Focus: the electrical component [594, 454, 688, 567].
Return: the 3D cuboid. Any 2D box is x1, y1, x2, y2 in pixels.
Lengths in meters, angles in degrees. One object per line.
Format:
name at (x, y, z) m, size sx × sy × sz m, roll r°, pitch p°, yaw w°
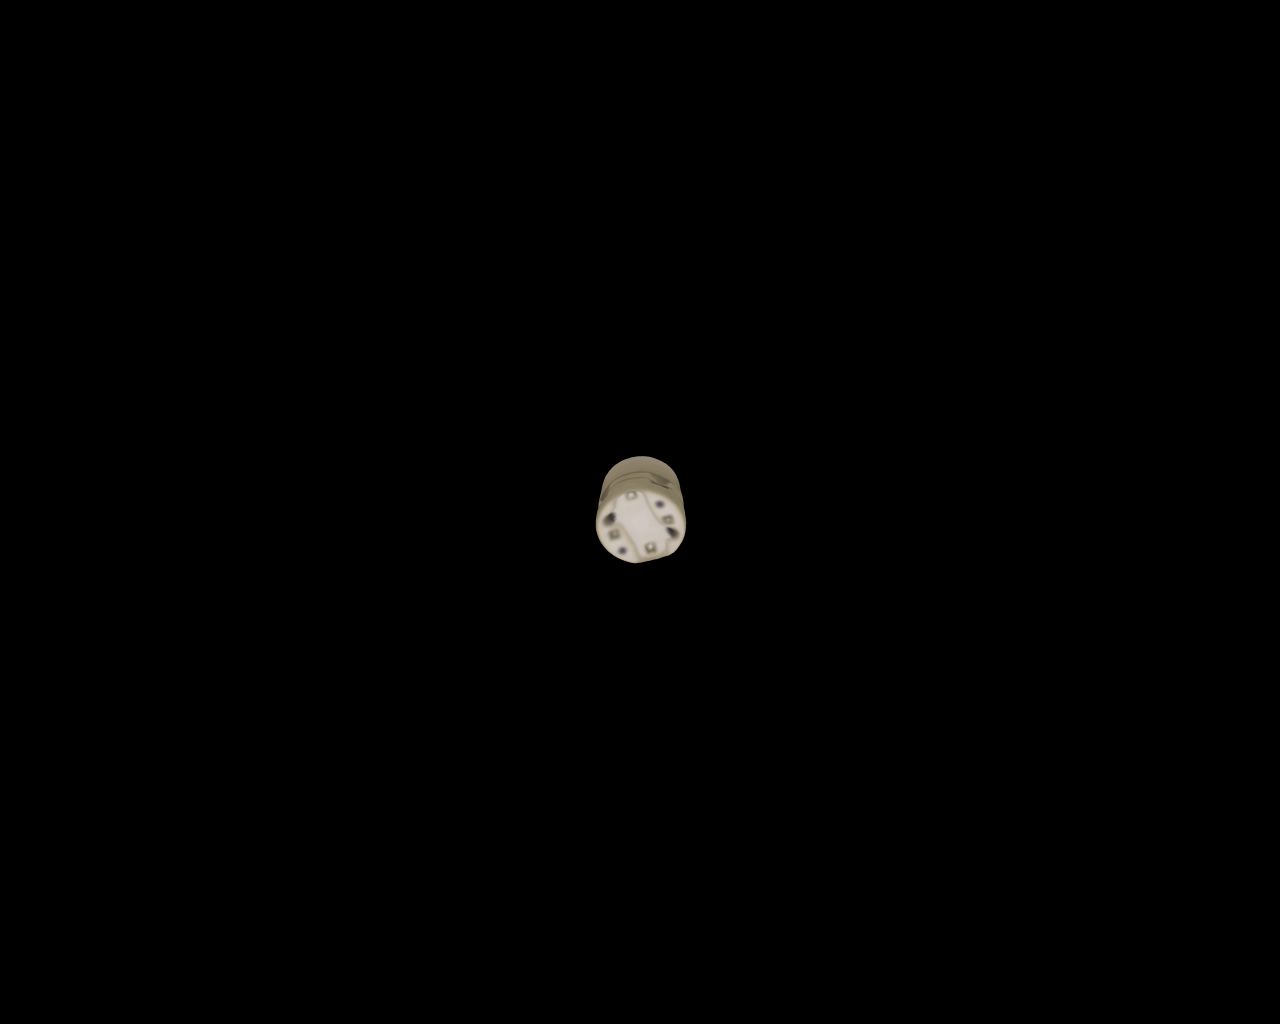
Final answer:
electrical component at (0.001, -0.003, 0.650) m, size 0.055 × 0.055 × 0.047 m, roll 0°, pitch 32°, yaw 0°
